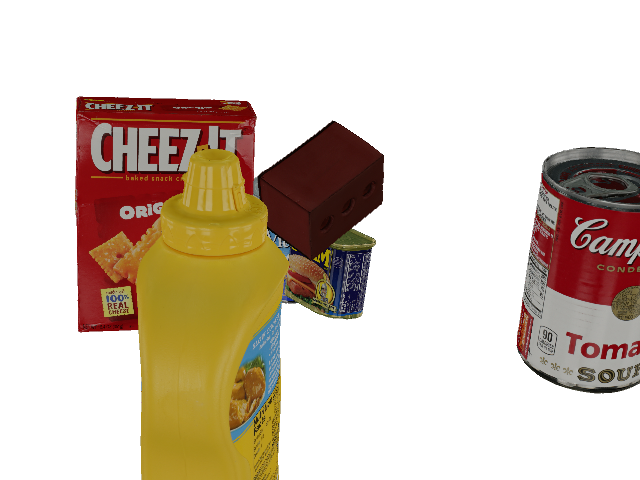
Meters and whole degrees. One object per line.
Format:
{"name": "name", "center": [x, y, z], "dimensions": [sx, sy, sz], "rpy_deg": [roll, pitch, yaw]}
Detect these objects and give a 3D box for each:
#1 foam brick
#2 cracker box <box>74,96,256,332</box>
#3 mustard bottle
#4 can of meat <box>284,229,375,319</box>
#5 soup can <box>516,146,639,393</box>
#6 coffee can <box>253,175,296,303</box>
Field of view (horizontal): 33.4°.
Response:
{"name": "foam brick", "center": [0.001, -0.035, 0.749], "dimensions": [0.051, 0.053, 0.078], "rpy_deg": [35, 59, 28]}
{"name": "cracker box", "center": [-0.148, -0.023, 1.007], "dimensions": [0.164, 0.214, 0.072], "rpy_deg": [0, 20, -13]}
{"name": "mustard bottle", "center": [-0.043, 0.056, 0.436], "dimensions": [0.058, 0.192, 0.096], "rpy_deg": [8, 24, 11]}
{"name": "can of meat", "center": [0.007, 0.029, 1.135], "dimensions": [0.057, 0.084, 0.102], "rpy_deg": [-5, 20, -37]}
{"name": "soup can", "center": [0.135, 0.014, 0.520], "dimensions": [0.068, 0.102, 0.068], "rpy_deg": [2, 27, -1]}
{"name": "coffee can", "center": [-0.039, -0.006, 1.357], "dimensions": [0.103, 0.140, 0.103], "rpy_deg": [1, 27, -1]}
